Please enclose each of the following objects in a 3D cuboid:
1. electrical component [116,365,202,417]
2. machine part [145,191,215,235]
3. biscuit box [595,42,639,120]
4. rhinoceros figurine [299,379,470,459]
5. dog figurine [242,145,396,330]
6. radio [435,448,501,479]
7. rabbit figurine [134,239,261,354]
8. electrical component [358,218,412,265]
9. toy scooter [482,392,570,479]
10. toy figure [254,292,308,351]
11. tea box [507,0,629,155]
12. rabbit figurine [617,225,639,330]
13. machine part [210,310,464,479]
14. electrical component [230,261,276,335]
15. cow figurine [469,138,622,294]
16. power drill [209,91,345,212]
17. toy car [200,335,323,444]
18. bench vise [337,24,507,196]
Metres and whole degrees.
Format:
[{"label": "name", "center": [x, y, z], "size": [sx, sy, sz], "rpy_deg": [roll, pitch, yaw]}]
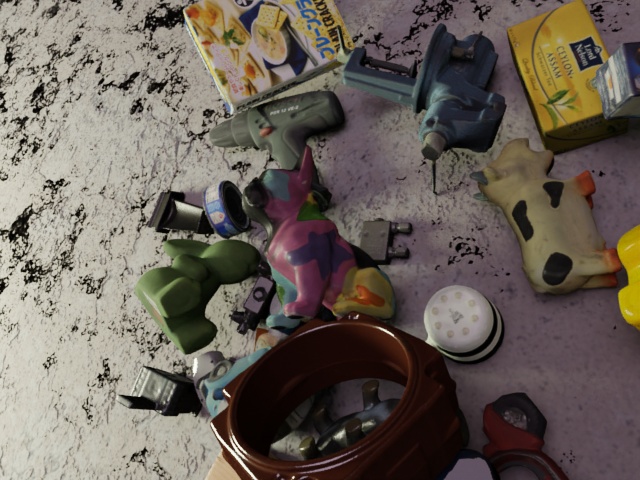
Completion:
[{"label": "electrical component", "center": [-0.219, 0.206, 0.733], "size": [0.075, 0.119, 0.047], "rpy_deg": [14, 77, 33]}, {"label": "machine part", "center": [-0.228, -0.040, 0.888], "size": [0.139, 0.039, 0.084], "rpy_deg": [16, 72, 32]}, {"label": "biscuit box", "center": [0.405, -0.173, 0.561], "size": [0.203, 0.059, 0.063], "rpy_deg": [-5, 77, 0]}, {"label": "rhinoceros figurine", "center": [0.068, 0.220, 0.592], "size": [0.190, 0.112, 0.073], "rpy_deg": [-26, 16, 29]}, {"label": "dog figurine", "center": [-0.001, -0.002, 0.672], "size": [0.191, 0.108, 0.219], "rpy_deg": [3, 73, -16]}, {"label": "radio", "center": [0.063, 0.277, 0.493], "size": [0.230, 0.073, 0.131], "rpy_deg": [-15, 56, 13]}, {"label": "rabbit figurine", "center": [-0.169, 0.060, 0.781], "size": [0.170, 0.121, 0.159], "rpy_deg": [-34, 34, -27]}, {"label": "electrical component", "center": [0.077, 0.001, 0.727], "size": [0.094, 0.021, 0.063], "rpy_deg": [-1, 69, 27]}, {"label": "toy scooter", "center": [0.201, 0.257, 0.530], "size": [0.135, 0.075, 0.184], "rpy_deg": [-39, 55, 7]}, {"label": "toy figure", "center": [-0.051, 0.118, 0.725], "size": [0.154, 0.058, 0.064], "rpy_deg": [-65, 20, -7]}, {"label": "tea box", "center": [0.305, -0.201, 0.670], "size": [0.098, 0.068, 0.170], "rpy_deg": [-19, 62, 19]}, {"label": "rabbit figurine", "center": [0.379, 0.046, 0.472], "size": [0.173, 0.162, 0.122], "rpy_deg": [-36, 11, 41]}, {"label": "machine part", "center": [0.013, 0.165, 0.511], "size": [0.201, 0.087, 0.202], "rpy_deg": [-34, 27, -24]}, {"label": "electrical component", "center": [-0.089, 0.081, 0.753], "size": [0.045, 0.078, 0.102], "rpy_deg": [25, 85, 12]}, {"label": "cow figurine", "center": [0.252, -0.031, 0.621], "size": [0.127, 0.085, 0.195], "rpy_deg": [-14, 65, 14]}, {"label": "power drill", "center": [-0.067, -0.124, 0.825], "size": [0.232, 0.085, 0.207], "rpy_deg": [-18, 55, 16]}, {"label": "toy car", "center": [-0.064, 0.196, 0.653], "size": [0.162, 0.109, 0.103], "rpy_deg": [-26, 27, 7]}, {"label": "bench vise", "center": [0.127, -0.202, 0.717], "size": [0.241, 0.128, 0.223], "rpy_deg": [20, 71, 14]}]
